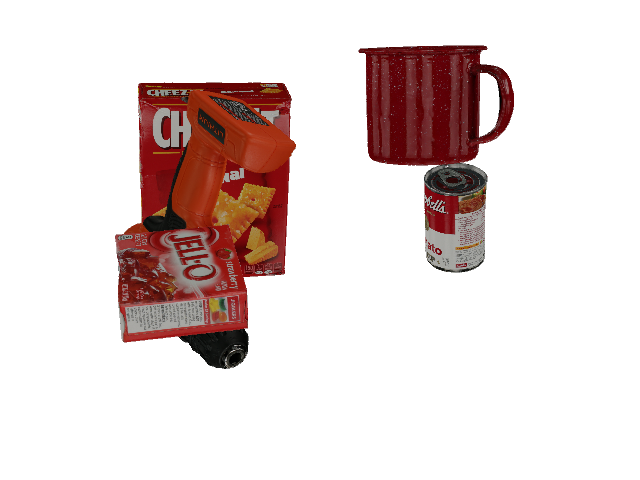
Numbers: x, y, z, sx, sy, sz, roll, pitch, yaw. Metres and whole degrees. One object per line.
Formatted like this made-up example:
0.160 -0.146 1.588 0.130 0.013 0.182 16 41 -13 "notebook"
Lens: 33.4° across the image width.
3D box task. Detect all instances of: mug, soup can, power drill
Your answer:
0.085 -0.098 0.770 0.117 0.081 0.093 6 13 32 "mug"
0.148 -0.025 1.170 0.068 0.102 0.068 -3 32 2 "soup can"
-0.089 -0.013 0.864 0.057 0.188 0.185 7 26 -43 "power drill"

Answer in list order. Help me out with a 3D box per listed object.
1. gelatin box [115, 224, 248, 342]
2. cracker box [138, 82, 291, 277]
-0.085 0.023 0.642 0.073 0.030 0.089 -5 28 -9 "gelatin box"
-0.118 -0.063 1.186 0.164 0.214 0.072 -2 24 -11 "cracker box"
